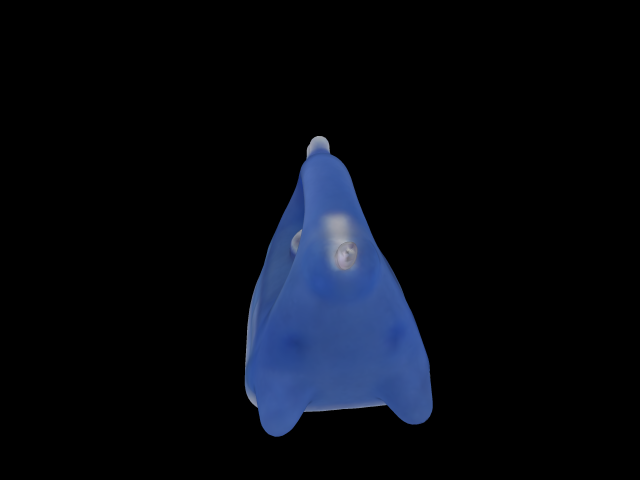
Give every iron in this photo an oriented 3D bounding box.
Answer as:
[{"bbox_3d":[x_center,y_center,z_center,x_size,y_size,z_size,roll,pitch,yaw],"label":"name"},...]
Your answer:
[{"bbox_3d":[0.004,0.001,0.400,0.118,0.141,0.258,-3,33,-5],"label":"iron"}]
